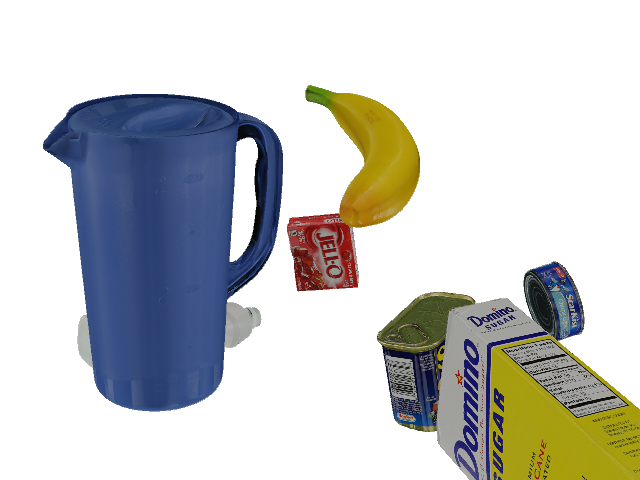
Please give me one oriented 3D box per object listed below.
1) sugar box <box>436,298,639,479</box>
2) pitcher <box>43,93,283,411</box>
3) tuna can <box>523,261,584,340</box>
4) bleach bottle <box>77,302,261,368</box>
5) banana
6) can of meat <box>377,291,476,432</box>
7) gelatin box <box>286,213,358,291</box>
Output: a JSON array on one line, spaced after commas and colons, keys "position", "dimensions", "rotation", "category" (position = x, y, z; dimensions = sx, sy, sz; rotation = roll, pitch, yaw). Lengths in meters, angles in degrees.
[{"position": [0.120, 0.110, 0.538], "dimensions": [0.048, 0.093, 0.176], "rotation": [-10, 28, -25], "category": "sugar box"}, {"position": [-0.122, 0.008, 0.862], "dimensions": [0.149, 0.243, 0.144], "rotation": [9, 23, 18], "category": "pitcher"}, {"position": [0.258, 0.069, 1.186], "dimensions": [0.033, 0.086, 0.086], "rotation": [-17, 2, -8], "category": "tuna can"}, {"position": [-0.192, 0.122, 1.439], "dimensions": [0.250, 0.068, 0.103], "rotation": [-10, 25, -40], "category": "bleach bottle"}, {"position": [0.034, -0.056, 0.724], "dimensions": [0.069, 0.037, 0.198], "rotation": [-3, 29, -7], "category": "banana"}, {"position": [0.097, 0.104, 0.924], "dimensions": [0.058, 0.084, 0.101], "rotation": [5, 25, 33], "category": "can of meat"}, {"position": [0.004, 0.014, 1.239], "dimensions": [0.073, 0.089, 0.030], "rotation": [-4, 28, 8], "category": "gelatin box"}]
